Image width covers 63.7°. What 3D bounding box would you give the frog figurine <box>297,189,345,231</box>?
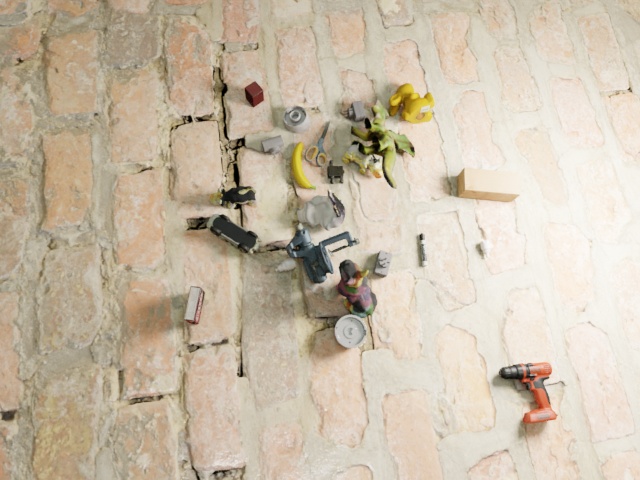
[{"bbox_3d":[0.006,-0.092,1.833,0.158,0.138,0.123,-30,-8,24],"label":"frog figurine"}]

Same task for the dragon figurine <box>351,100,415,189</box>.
[{"bbox_3d":[0.262,-0.350,1.885,0.243,0.417,0.120,-5,-29,-34],"label":"dragon figurine"}]
